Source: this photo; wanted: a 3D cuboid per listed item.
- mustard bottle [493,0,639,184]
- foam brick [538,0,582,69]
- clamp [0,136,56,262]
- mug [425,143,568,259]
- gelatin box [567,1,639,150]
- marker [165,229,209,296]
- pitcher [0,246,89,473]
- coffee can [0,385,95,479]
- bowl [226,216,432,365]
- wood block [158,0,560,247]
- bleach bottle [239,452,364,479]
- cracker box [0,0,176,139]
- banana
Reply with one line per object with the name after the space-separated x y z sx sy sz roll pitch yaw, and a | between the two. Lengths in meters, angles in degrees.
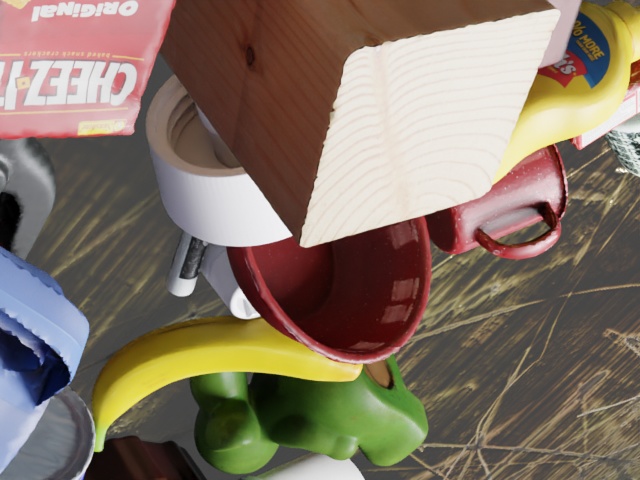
0.134 -0.101 0.669 0.191 0.096 0.058 -28 145 -13 | mustard bottle
0.104 -0.139 0.613 0.051 0.078 0.053 -19 141 -25 | foam brick
-0.163 -0.045 0.519 0.120 0.039 0.171 -23 150 -9 | clamp
0.115 -0.032 0.725 0.081 0.117 0.093 -22 146 -13 | mug
0.187 -0.113 0.726 0.089 0.073 0.030 -32 146 -6 | gelatin box
-0.073 -0.013 0.658 0.020 0.020 0.121 -10 139 -35 | marker
-0.215 0.006 0.406 0.149 0.145 0.242 -43 131 1 | pitcher
-0.207 0.163 0.677 0.102 0.103 0.140 -9 139 -35 | coffee can
-0.004 0.001 0.653 0.161 0.162 0.055 1 164 -44 | bowl
-0.015 -0.106 0.425 0.090 0.206 0.091 -16 142 -28 | wood block
-0.046 0.231 0.888 0.103 0.068 0.250 -48 161 12 | bleach bottle
-0.085 -0.163 0.328 0.071 0.164 0.214 -5 135 -36 | cracker box
-0.073 0.084 0.716 0.198 0.037 0.069 -16 111 9 | banana
